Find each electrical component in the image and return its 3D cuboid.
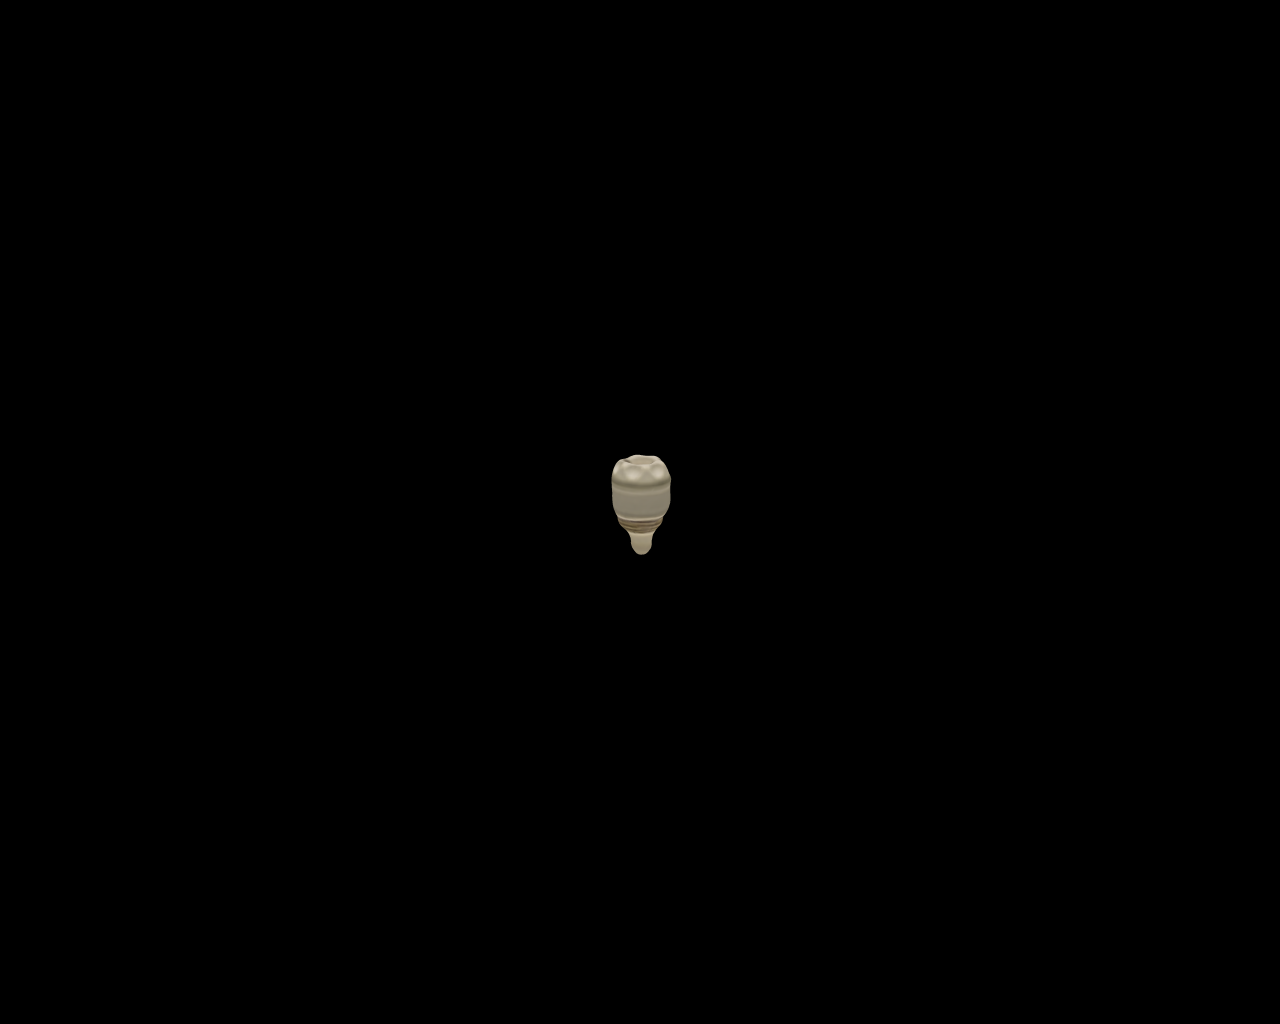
[{"bbox_3d":[0.001,-0.003,0.650,0.035,0.061,0.035,0,20,0],"label":"electrical component"}]
